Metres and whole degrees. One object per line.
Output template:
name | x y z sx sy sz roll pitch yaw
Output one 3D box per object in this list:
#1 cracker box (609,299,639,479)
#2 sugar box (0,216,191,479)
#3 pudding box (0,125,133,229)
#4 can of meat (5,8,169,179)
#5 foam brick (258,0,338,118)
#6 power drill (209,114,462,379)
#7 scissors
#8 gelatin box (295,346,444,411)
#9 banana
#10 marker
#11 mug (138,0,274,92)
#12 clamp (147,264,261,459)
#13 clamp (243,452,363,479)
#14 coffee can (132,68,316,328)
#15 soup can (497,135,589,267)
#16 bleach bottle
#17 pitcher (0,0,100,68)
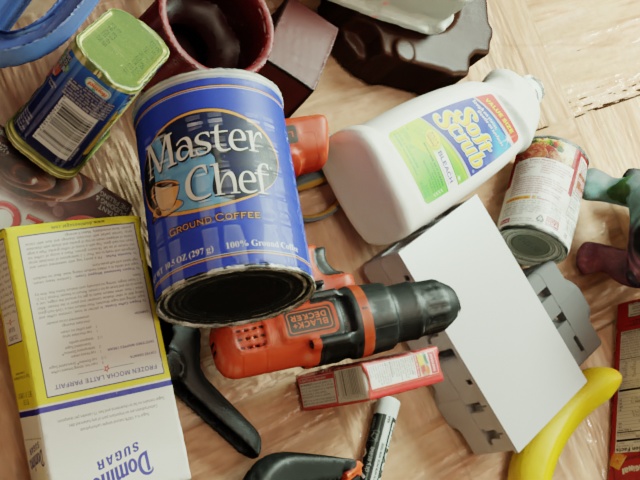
cracker box | 0.356 0.175 1.003 0.164 0.072 0.213 21 65 -27
sugar box | -0.146 0.076 0.674 0.093 0.048 0.176 -8 85 -33
pudding box | -0.194 -0.010 0.714 0.113 0.039 0.090 32 62 -21
can of meat | -0.153 -0.101 0.717 0.057 0.084 0.102 40 28 -12
foam brick | -0.027 -0.144 0.851 0.051 0.053 0.078 31 51 -15
power drill | -0.005 0.001 0.780 0.184 0.057 0.188 -10 65 -17
scissors | 0.027 -0.084 0.900 0.201 0.016 0.096 -38 98 -36
gelatin box | 0.036 0.104 0.801 0.073 0.089 0.030 -8 82 -36
banana | 0.209 0.170 0.932 0.197 0.037 0.069 -53 125 -31
marker | 0.039 0.179 0.823 0.020 0.020 0.121 29 61 -23
mug | -0.094 -0.160 0.801 0.093 0.082 0.117 15 68 -30
clamp | -0.118 0.098 0.732 0.120 0.039 0.171 -28 93 -43
clamp | -0.050 0.202 0.735 0.209 0.036 0.164 -39 112 -37
coffee can | -0.064 -0.025 0.695 0.102 0.103 0.140 5 63 -33
soup can | 0.201 -0.035 0.968 0.068 0.069 0.102 32 60 -22
bleach bottle | 0.113 -0.092 0.913 0.250 0.068 0.102 -35 100 -39
pitcher | -0.239 -0.162 0.673 0.144 0.149 0.242 42 59 -36
